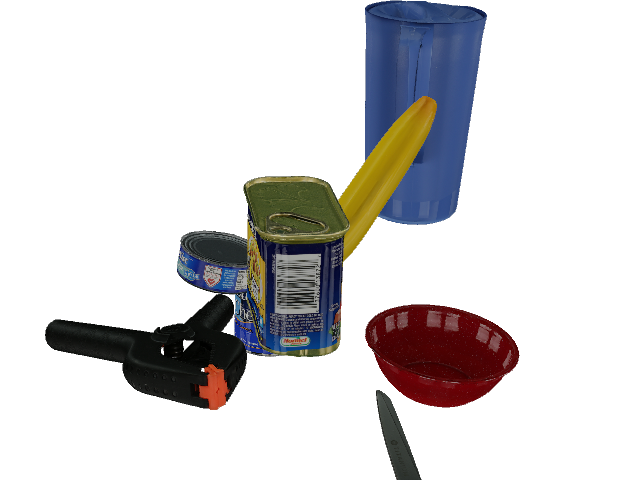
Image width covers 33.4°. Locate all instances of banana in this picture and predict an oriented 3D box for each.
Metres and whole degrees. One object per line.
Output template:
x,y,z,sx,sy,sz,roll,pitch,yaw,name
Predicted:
0.043,-0.040,0.933,0.037,0.197,0.070,36,-21,-7,banana

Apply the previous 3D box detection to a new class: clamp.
-0.109,0.084,0.846,0.164,0.036,0.210,-11,16,-30,clamp

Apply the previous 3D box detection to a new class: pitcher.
0.108,-0.142,1.202,0.149,0.243,0.145,-12,26,-30,pitcher

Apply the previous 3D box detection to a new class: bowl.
0.124,0.128,1.125,0.162,0.055,0.162,5,25,-2,bowl

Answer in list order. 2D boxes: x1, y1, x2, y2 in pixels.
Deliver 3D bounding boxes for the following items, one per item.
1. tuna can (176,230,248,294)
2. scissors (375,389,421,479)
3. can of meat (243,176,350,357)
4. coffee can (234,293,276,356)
-0.101,0.022,1.071,0.086,0.034,0.086,11,20,-4,tuna can
0.073,0.153,0.596,0.096,0.016,0.201,7,32,3,scissors
-0.017,0.015,0.678,0.057,0.084,0.102,-2,23,-10,can of meat
-0.072,0.080,1.522,0.103,0.140,0.103,2,22,-1,coffee can
